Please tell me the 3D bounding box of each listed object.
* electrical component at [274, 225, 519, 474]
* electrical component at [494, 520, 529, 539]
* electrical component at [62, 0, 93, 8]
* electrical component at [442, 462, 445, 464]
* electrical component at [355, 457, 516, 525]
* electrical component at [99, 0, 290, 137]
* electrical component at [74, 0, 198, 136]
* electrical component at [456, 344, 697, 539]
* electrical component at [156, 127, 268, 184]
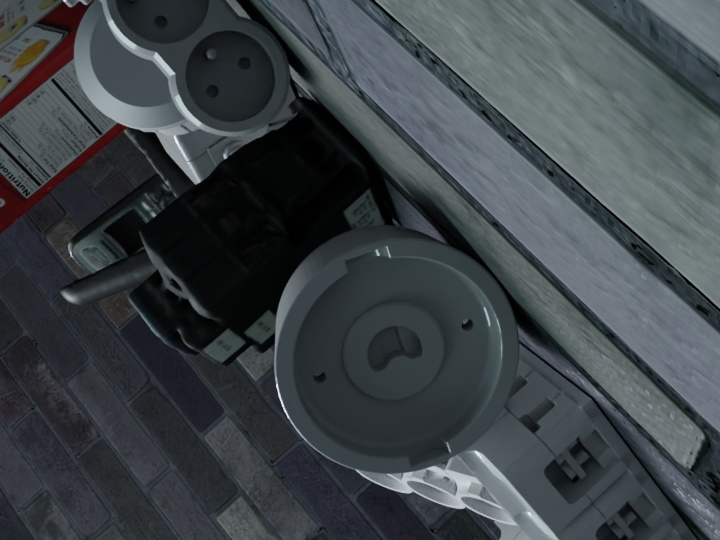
[{"bbox_3d":[0.012,0.031,0.492,0.108,0.108,0.060,49,-178,-18],"label":"electrical component"},{"bbox_3d":[0.181,0.236,0.834,0.105,0.060,0.186,38,179,-11],"label":"electrical component"},{"bbox_3d":[-0.177,-0.207,0.567,0.109,0.056,0.108,44,175,47],"label":"electrical component"},{"bbox_3d":[0.064,0.096,0.731,0.043,0.081,0.043,48,176,4],"label":"electrical component"},{"bbox_3d":[0.070,0.150,0.857,0.150,0.061,0.089,9,153,36],"label":"electrical component"},{"bbox_3d":[-0.090,-0.120,0.487,0.138,0.052,0.074,49,177,-14],"label":"electrical component"},{"bbox_3d":[-0.107,-0.112,0.576,0.080,0.080,0.051,48,-178,4],"label":"electrical component"},{"bbox_3d":[0.108,0.115,0.556,0.150,0.062,0.089,50,176,-28],"label":"electrical component"},{"bbox_3d":[-0.100,-0.099,0.713,0.096,0.062,0.061,44,164,49],"label":"electrical component"}]
